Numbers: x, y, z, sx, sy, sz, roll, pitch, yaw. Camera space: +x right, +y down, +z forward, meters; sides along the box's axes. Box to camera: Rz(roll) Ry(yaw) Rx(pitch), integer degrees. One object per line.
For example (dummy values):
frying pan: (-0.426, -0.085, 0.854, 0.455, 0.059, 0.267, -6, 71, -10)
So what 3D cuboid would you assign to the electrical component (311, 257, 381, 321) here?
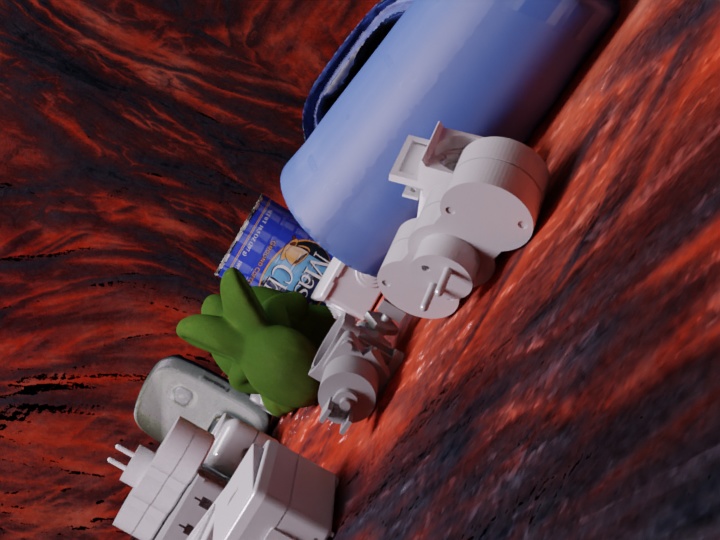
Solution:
electrical component: (0.000, 0.000, 1.003, 0.099, 0.048, 0.100, -60, 6, -6)

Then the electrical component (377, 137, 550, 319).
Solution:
electrical component: (0.052, -0.009, 0.609, 0.138, 0.052, 0.073, -51, 11, 53)

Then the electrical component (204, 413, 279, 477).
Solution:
electrical component: (-0.125, 0.183, 1.089, 0.053, 0.059, 0.095, -61, 6, -14)

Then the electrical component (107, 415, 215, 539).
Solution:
electrical component: (-0.197, 0.186, 0.992, 0.138, 0.074, 0.052, -55, 8, 29)

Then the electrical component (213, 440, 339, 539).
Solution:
electrical component: (-0.055, 0.154, 0.656, 0.061, 0.061, 0.096, -58, 6, 12)

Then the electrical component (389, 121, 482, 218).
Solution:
electrical component: (0.061, -0.049, 0.659, 0.063, 0.081, 0.042, 94, -164, -46)

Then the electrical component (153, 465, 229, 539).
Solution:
electrical component: (-0.147, 0.237, 0.996, 0.089, 0.062, 0.150, -60, 6, -10)

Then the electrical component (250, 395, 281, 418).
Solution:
electrical component: (-0.086, 0.121, 1.141, 0.062, 0.043, 0.043, -59, 6, -13)

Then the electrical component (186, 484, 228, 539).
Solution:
electrical component: (-0.102, 0.218, 0.746, 0.108, 0.056, 0.108, -54, 8, 42)
